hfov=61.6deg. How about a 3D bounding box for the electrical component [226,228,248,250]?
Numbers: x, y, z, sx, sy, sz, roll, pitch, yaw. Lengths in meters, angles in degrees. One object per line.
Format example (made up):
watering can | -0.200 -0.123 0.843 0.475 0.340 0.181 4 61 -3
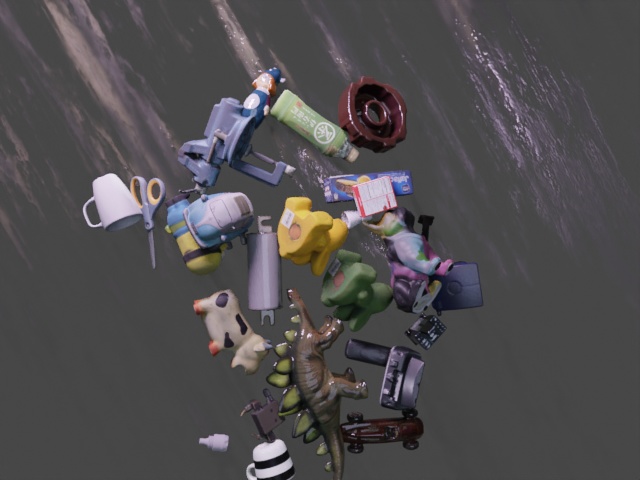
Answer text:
electrical component | -0.197 -0.029 1.203 0.063 0.021 0.094 -17 92 -12

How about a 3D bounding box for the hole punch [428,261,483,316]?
hole punch | 0.323 0.110 1.282 0.116 0.092 0.142 -10 93 -9

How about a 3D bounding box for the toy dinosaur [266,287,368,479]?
toy dinosaur | -0.004 0.333 1.186 0.199 0.105 0.471 -19 85 -14

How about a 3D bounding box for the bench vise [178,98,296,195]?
bench vise | -0.174 -0.172 1.150 0.241 0.129 0.223 25 96 0

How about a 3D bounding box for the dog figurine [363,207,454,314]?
dog figurine | 0.180 0.036 1.208 0.108 0.219 0.191 4 120 -49

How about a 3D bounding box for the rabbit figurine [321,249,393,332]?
rabbit figurine | 0.096 0.127 1.214 0.170 0.121 0.159 27 92 -33

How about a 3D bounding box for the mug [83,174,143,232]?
mug | -0.442 -0.077 1.128 0.110 0.081 0.107 -24 82 -4

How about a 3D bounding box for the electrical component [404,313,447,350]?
electrical component | 0.251 0.211 1.245 0.047 0.119 0.075 46 77 -7

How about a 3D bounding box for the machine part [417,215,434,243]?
machine part | 0.247 0.010 1.280 0.039 0.084 0.139 6 77 10

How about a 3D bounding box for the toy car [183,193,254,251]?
toy car | -0.193 -0.051 1.119 0.161 0.103 0.109 -24 89 -46

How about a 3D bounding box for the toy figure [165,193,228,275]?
toy figure | -0.276 -0.010 1.152 0.089 0.082 0.180 -33 98 -43

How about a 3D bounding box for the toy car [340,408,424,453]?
toy car | 0.147 0.443 1.247 0.202 0.053 0.089 1 91 -14

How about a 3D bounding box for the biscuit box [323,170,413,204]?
biscuit box | 0.114 -0.125 1.256 0.203 0.063 0.059 -7 91 -12

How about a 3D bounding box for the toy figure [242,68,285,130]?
toy figure | -0.130 -0.323 1.210 0.064 0.058 0.154 24 84 -4

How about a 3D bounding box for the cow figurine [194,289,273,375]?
cow figurine | -0.184 0.201 1.169 0.127 0.085 0.194 -23 92 -7

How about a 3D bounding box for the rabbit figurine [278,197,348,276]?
rabbit figurine | -0.002 -0.004 1.192 0.173 0.122 0.162 -2 111 -50

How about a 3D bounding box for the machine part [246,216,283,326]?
machine part | -0.123 0.068 1.188 0.079 0.079 0.243 -2 89 -13

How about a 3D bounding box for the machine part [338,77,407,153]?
machine part | 0.122 -0.286 1.239 0.179 0.056 0.179 10 70 -29

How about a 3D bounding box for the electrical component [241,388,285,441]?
electrical component | -0.125 0.393 1.194 0.078 0.045 0.102 -34 99 -40

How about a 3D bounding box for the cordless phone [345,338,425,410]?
cordless phone | 0.140 0.309 1.247 0.184 0.088 0.146 14 84 -1
